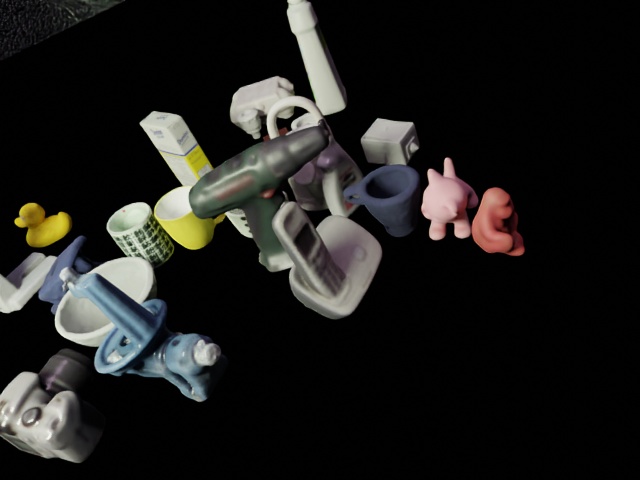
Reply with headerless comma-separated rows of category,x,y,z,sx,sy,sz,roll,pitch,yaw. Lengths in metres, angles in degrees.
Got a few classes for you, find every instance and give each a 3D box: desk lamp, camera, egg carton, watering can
desk lamp,-0.616,0.037,1.024,0.117,0.214,0.203,8,49,32
camera,-0.366,0.218,0.791,0.142,0.101,0.137,1,46,27
egg carton,-0.127,-0.304,1.274,0.150,0.070,0.107,-15,41,11
watering can,-0.020,-0.147,0.951,0.101,0.194,0.172,-29,40,-6

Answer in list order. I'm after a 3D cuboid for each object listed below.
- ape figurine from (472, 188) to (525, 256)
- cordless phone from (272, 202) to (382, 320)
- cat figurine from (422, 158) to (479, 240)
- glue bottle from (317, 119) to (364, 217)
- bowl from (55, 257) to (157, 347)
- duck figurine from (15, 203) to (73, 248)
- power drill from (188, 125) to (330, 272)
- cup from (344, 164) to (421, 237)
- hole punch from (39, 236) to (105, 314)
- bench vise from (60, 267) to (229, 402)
ape figurine,0.241,-0.030,0.774,0.075,0.092,0.078,16,54,38
cordless phone,0.007,0.003,0.779,0.093,0.185,0.148,5,48,30
cat figurine,0.182,-0.063,0.820,0.067,0.118,0.128,-3,44,24
glue bottle,0.026,-0.118,0.913,0.037,0.173,0.078,16,54,38
bowl,-0.324,0.110,0.910,0.167,0.075,0.167,-14,41,12
duck figurine,-0.579,-0.040,1.191,0.104,0.086,0.077,-20,40,4
power drill,-0.068,-0.055,0.862,0.229,0.209,0.075,-16,40,9
cup,0.100,-0.050,0.863,0.117,0.095,0.092,-6,43,21
hole punch,-0.447,0.060,1.012,0.101,0.091,0.108,-14,41,12
bench vise,-0.224,0.109,0.747,0.207,0.220,0.121,-9,42,17
